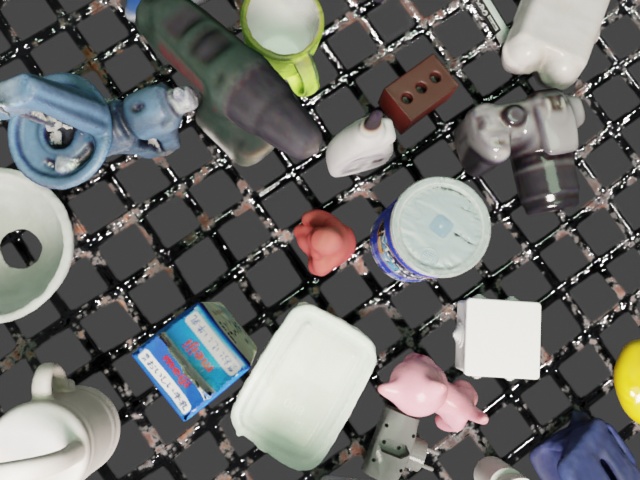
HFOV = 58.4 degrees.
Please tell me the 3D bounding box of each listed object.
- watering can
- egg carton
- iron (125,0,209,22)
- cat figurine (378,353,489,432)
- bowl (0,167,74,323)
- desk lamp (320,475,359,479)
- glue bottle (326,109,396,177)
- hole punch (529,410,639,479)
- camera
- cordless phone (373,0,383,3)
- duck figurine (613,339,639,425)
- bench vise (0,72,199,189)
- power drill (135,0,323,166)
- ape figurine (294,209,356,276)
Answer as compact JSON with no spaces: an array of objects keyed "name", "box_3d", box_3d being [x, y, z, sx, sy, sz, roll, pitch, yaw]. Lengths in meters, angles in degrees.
[{"name":"watering can","box_3d":[-0.268,0.213,0.558,0.101,0.194,0.173,-23,86,-6]},{"name":"egg carton","box_3d":[0.292,-0.265,0.716,0.107,0.069,0.150,22,83,-2]},{"name":"iron","box_3d":[-0.140,-0.367,0.657,0.118,0.141,0.258,45,83,1]},{"name":"cat figurine","box_3d":[0.125,0.170,0.632,0.128,0.117,0.067,28,83,-1]},{"name":"bowl","box_3d":[-0.347,0.008,0.634,0.167,0.074,0.167,1,84,-4]},{"name":"desk lamp","box_3d":[0.023,0.307,0.561,0.203,0.213,0.118,7,83,-3]},{"name":"glue bottle","box_3d":[0.050,-0.110,0.628,0.078,0.173,0.037,-14,85,-5]},{"name":"hole punch","box_3d":[0.312,0.264,0.649,0.101,0.091,0.108,-33,87,-7]},{"name":"camera","box_3d":[0.250,-0.099,0.679,0.143,0.100,0.137,-10,85,-5]},{"name":"cordless phone","box_3d":[0.057,-0.373,0.651,0.147,0.185,0.094,23,83,-1]},{"name":"duck figurine","box_3d":[0.400,0.171,0.669,0.077,0.086,0.104,3,84,-4]},{"name":"bench vise","box_3d":[-0.240,-0.137,0.584,0.207,0.219,0.121,-35,87,-7]},{"name":"power drill","box_3d":[-0.089,-0.150,0.604,0.229,0.208,0.076,44,83,1]},{"name":"ape figurine","box_3d":[0.006,0.002,0.653,0.076,0.092,0.078,11,83,-3]}]
